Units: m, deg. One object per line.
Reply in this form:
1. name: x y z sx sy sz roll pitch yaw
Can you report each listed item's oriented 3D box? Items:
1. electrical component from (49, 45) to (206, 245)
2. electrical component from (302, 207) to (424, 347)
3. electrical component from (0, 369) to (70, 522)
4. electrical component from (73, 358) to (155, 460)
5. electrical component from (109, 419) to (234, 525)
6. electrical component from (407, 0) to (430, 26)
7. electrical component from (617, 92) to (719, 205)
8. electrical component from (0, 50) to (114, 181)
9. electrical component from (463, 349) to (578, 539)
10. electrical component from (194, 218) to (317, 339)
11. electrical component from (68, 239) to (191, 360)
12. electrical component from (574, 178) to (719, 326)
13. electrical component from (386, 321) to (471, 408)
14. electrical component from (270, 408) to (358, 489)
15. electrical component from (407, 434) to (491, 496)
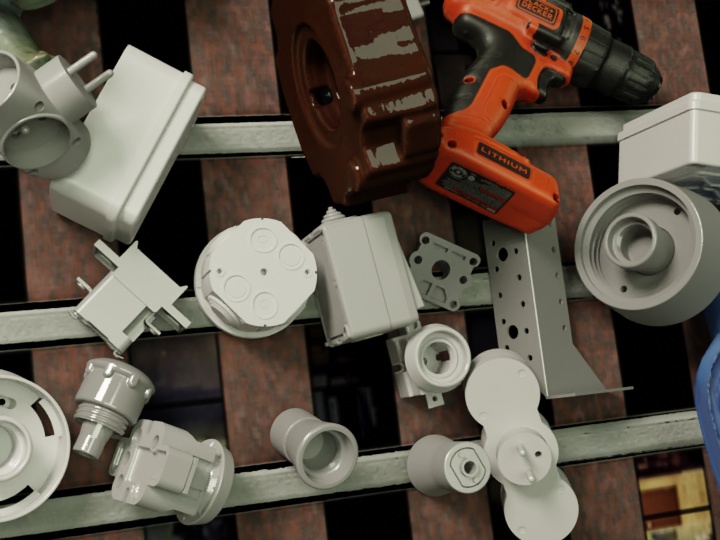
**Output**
1. electrical component: -0.154 -0.080 0.715 0.057 0.078 0.113 27 74 -8
2. electrical component: 0.000 0.000 0.758 0.061 0.062 0.096 -13 85 -19
3. electrical component: -0.235 0.110 0.677 0.099 0.064 0.099 3 83 -31
4. electrical component: -0.164 0.091 0.694 0.048 0.048 0.062 26 65 -12
5. electrical component: -0.119 0.131 0.695 0.057 0.078 0.058 27 72 -31
6. electrical component: 0.029 -0.212 0.811 0.077 0.047 0.065 -21 87 -19
7. electrical component: 0.273 -0.090 0.834 0.109 0.109 0.056 6 81 -16
8. electrical component: -0.182 -0.099 0.633 0.079 0.077 0.044 -34 60 2
9. electrical component: 0.113 0.127 0.751 0.052 0.073 0.138 -19 95 5
10. electrical component: -0.071 0.005 0.740 0.080 0.051 0.080 3 80 -17
11. electrical component: -0.155 0.021 0.717 0.081 0.042 0.063 43 75 -6
12. electrical component: 0.211 -0.016 0.794 0.060 0.108 0.108 17 72 -51
13. electrical component: 0.049 0.064 0.765 0.048 0.055 0.066 -13 85 -19
14. electrical component: -0.034 0.117 0.724 0.044 0.065 0.044 -4 99 -25
15. electrical component: 0.064 0.137 0.752 0.044 0.065 0.044 3 81 -17
